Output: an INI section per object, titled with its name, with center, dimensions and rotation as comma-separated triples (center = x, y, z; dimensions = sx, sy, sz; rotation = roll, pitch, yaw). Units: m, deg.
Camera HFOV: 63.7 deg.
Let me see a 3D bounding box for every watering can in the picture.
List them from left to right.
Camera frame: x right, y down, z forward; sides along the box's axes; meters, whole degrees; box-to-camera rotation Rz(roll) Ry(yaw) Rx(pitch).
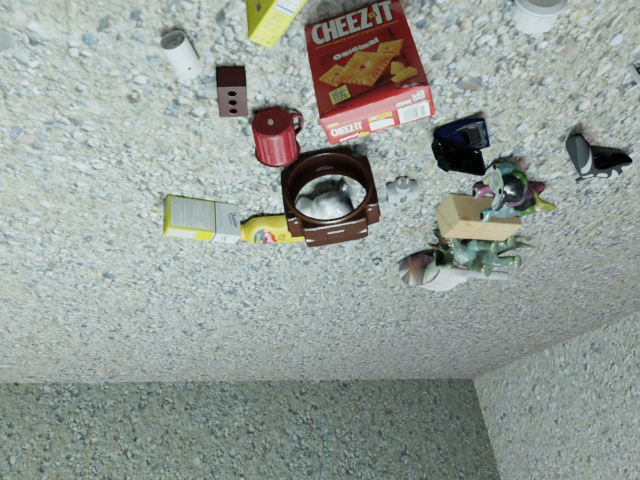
[watering can]
center = 0.405, 0.107, 1.663
dimensions = 0.223, 0.105, 0.345
rotation = 16, 162, -41

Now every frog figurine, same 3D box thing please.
[frog figurine]
center = 0.004, -0.063, 1.257
dimensions = 0.159, 0.124, 0.136
rotation = -22, 170, 0
